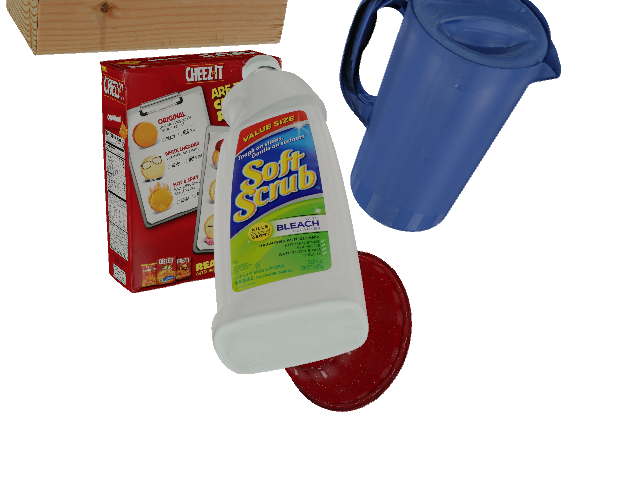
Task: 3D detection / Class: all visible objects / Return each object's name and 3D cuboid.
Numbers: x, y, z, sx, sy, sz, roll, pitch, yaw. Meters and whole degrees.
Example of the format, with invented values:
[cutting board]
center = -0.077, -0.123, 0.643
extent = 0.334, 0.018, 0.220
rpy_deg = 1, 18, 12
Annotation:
[bowl]
center = 0.008, 0.085, 1.043
extent = 0.162, 0.162, 0.055
rpy_deg = 0, -11, 40
[wood block]
center = -0.135, -0.211, 0.850
extent = 0.205, 0.091, 0.090
rpy_deg = -8, 40, -28
[pitcher]
center = 0.101, -0.127, 1.013
extent = 0.144, 0.149, 0.243
rpy_deg = -12, -34, -28
[bleach bottle]
center = -0.035, -0.034, 0.746
extent = 0.102, 0.251, 0.068
rpy_deg = -12, -38, 1
[cracker box]
center = -0.124, -0.070, 1.034
extent = 0.163, 0.214, 0.072
rpy_deg = -11, 21, -32
